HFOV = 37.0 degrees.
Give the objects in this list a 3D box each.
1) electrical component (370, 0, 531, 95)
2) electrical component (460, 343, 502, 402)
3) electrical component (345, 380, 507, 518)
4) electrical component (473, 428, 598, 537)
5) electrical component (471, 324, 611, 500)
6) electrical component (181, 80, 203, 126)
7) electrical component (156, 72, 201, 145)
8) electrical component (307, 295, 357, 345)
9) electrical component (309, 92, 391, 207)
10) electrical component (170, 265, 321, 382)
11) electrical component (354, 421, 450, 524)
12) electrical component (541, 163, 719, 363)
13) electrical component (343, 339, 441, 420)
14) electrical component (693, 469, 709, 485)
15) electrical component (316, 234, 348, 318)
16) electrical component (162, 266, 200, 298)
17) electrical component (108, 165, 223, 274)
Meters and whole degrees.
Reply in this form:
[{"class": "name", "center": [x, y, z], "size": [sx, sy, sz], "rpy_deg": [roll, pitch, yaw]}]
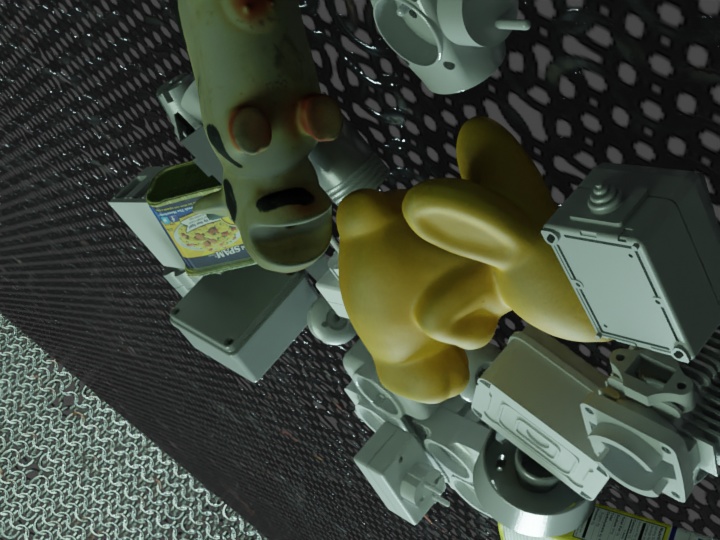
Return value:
[{"class": "electrical component", "center": [0.047, -0.125, 0.509], "size": [0.079, 0.044, 0.077], "rpy_deg": [19, 149, 49]}, {"class": "electrical component", "center": [0.082, 0.074, 0.849], "size": [0.048, 0.048, 0.062], "rpy_deg": [54, 164, -28]}, {"class": "electrical component", "center": [0.078, 0.152, 0.988], "size": [0.186, 0.060, 0.105], "rpy_deg": [19, 149, 49]}, {"class": "electrical component", "center": [0.138, 0.158, 0.837], "size": [0.099, 0.099, 0.064], "rpy_deg": [35, 152, 23]}, {"class": "electrical component", "center": [0.142, 0.100, 0.765], "size": [0.113, 0.057, 0.078], "rpy_deg": [37, 159, 17]}, {"class": "electrical component", "center": [-0.086, -0.117, 0.778], "size": [0.077, 0.044, 0.079], "rpy_deg": [42, 160, 4]}, {"class": "electrical component", "center": [-0.137, -0.129, 0.858], "size": [0.040, 0.040, 0.046], "rpy_deg": [13, 139, 54]}, {"class": "electrical component", "center": [-0.029, 0.045, 0.999], "size": [0.048, 0.048, 0.062], "rpy_deg": [46, 166, -9]}, {"class": "electrical component", "center": [-0.015, -0.076, 0.727], "size": [0.081, 0.043, 0.043], "rpy_deg": [49, 159, -16]}, {"class": "electrical component", "center": [-0.110, 0.038, 1.045], "size": [0.109, 0.108, 0.056], "rpy_deg": [23, 155, 43]}, {"class": "electrical component", "center": [0.049, 0.186, 0.948], "size": [0.076, 0.047, 0.083], "rpy_deg": [22, 151, 45]}, {"class": "electrical component", "center": [0.141, -0.012, 0.533], "size": [0.062, 0.061, 0.096], "rpy_deg": [14, 145, 51]}, {"class": "electrical component", "center": [0.033, 0.090, 0.947], "size": [0.095, 0.059, 0.053], "rpy_deg": [19, 149, 48]}, {"class": "electrical component", "center": [0.198, 0.099, 0.684], "size": [0.065, 0.044, 0.044], "rpy_deg": [37, 160, 30]}, {"class": "electrical component", "center": [0.000, 0.000, 0.847], "size": [0.083, 0.047, 0.075], "rpy_deg": [11, 142, 56]}, {"class": "electrical component", "center": [-0.179, -0.010, 1.157], "size": [0.073, 0.052, 0.138], "rpy_deg": [50, 159, -19]}, {"class": "electrical component", "center": [-0.169, -0.053, 1.039], "size": [0.089, 0.061, 0.150], "rpy_deg": [52, 158, -23]}]
